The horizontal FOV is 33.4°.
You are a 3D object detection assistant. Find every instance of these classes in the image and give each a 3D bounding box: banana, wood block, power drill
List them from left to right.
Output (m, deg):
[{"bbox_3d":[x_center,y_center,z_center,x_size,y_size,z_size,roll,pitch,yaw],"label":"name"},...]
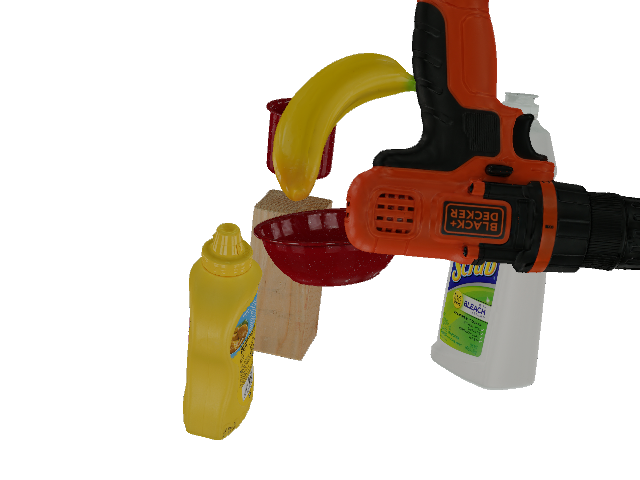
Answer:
[{"bbox_3d":[-0.047,0.046,1.461,0.090,0.206,0.090,11,22,10],"label":"wood block"},{"bbox_3d":[0.013,-0.095,0.780,0.070,0.037,0.197,26,44,23],"label":"banana"},{"bbox_3d":[0.111,-0.076,0.584,0.184,0.187,0.057,4,1,-4],"label":"power drill"}]

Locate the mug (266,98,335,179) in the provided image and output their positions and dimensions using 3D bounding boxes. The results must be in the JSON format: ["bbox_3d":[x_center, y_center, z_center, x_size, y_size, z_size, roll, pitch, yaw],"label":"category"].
[{"bbox_3d":[-0.018,-0.128,1.331,0.093,0.081,0.117,16,24,22],"label":"mug"}]

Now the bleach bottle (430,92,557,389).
[{"bbox_3d":[0.156,-0.003,0.932,0.068,0.251,0.103,-2,14,-28],"label":"bleach bottle"}]

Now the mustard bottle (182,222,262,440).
[{"bbox_3d":[-0.081,0.069,0.894,0.058,0.192,0.096,13,35,8],"label":"mustard bottle"}]

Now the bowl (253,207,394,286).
[{"bbox_3d":[0.014,0.009,1.094,0.162,0.055,0.162,-4,13,1],"label":"bowl"}]
